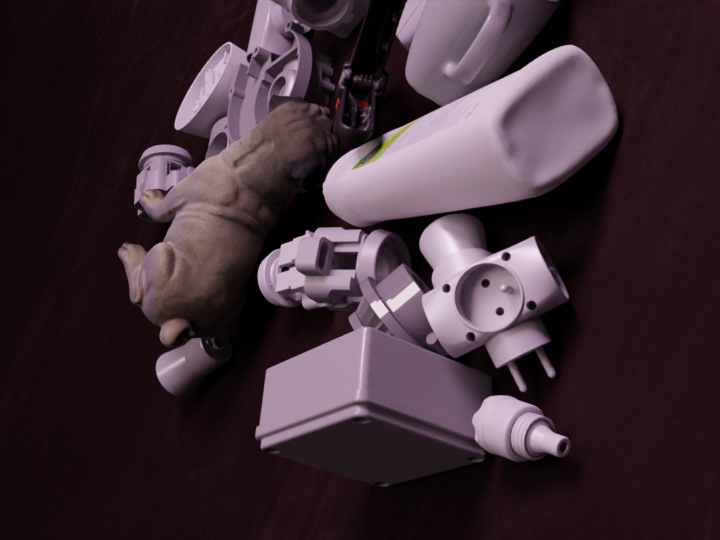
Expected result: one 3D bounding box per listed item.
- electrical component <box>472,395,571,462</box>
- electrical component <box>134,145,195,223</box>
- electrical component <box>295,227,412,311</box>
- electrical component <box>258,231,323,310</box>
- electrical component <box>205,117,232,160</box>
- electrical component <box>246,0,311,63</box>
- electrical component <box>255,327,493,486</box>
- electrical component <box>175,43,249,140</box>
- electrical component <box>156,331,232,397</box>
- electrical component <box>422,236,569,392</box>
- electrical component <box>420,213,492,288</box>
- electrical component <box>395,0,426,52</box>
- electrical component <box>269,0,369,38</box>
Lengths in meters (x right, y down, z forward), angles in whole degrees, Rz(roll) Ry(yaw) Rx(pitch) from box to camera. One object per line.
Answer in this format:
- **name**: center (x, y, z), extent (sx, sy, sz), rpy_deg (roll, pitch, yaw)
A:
- **electrical component**: center (0.094, 0.093, 0.614), extent (0.061, 0.035, 0.035), rpy_deg (13, 83, 54)
- **electrical component**: center (-0.200, -0.092, 1.111), extent (0.078, 0.058, 0.057), rpy_deg (-32, 51, 43)
- **electrical component**: center (0.000, 0.000, 0.767), extent (0.057, 0.078, 0.058), rpy_deg (0, 71, 33)
- **electrical component**: center (-0.048, 0.003, 0.855), extent (0.055, 0.048, 0.066), rpy_deg (-16, 60, 42)
- **electrical component**: center (-0.127, -0.093, 1.018), extent (0.079, 0.044, 0.077), rpy_deg (-44, 41, 34)
- **electrical component**: center (-0.070, -0.235, 1.015), extent (0.079, 0.043, 0.077), rpy_deg (-13, 63, 52)
- **electrical component**: center (0.010, 0.088, 0.670), extent (0.109, 0.109, 0.056), rpy_deg (-27, 49, 46)
- **electrical component**: center (-0.138, -0.174, 1.060), extent (0.099, 0.064, 0.099), rpy_deg (-31, 49, 44)
- **electrical component**: center (-0.145, 0.079, 0.956), extent (0.065, 0.044, 0.044), rpy_deg (-36, 45, 33)
- **electrical component**: center (0.088, 0.032, 0.639), extent (0.077, 0.044, 0.079), rpy_deg (-29, 79, 15)
- **electrical component**: center (0.066, -0.002, 0.695), extent (0.045, 0.045, 0.055), rpy_deg (-47, 39, 30)
- **electrical component**: center (0.063, -0.207, 0.809), extent (0.083, 0.047, 0.075), rpy_deg (-52, 36, 23)
- **electrical component**: center (-0.037, -0.247, 0.932), extent (0.050, 0.089, 0.055), rpy_deg (-45, 40, 32)
